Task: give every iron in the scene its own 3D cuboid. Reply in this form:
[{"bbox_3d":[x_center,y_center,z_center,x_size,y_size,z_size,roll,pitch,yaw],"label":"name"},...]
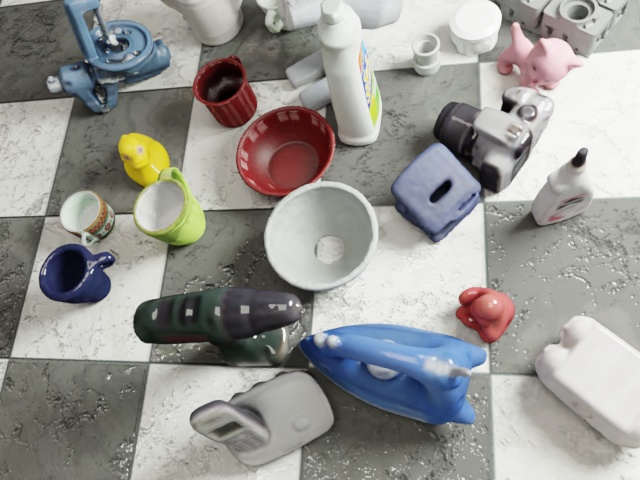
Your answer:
[{"bbox_3d":[0.075,0.152,0.729,0.257,0.142,0.119,10,72,17],"label":"iron"}]

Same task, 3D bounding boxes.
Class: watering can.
[{"bbox_3d":[-0.205,-0.444,0.996,0.172,0.194,0.101,-19,66,6],"label":"watering can"}]

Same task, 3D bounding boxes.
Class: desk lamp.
[{"bbox_3d":[0.029,-0.329,0.886,0.203,0.214,0.117,-29,65,2],"label":"desk lamp"}]

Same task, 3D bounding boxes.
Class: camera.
[{"bbox_3d":[0.246,-0.167,0.834,0.136,0.101,0.143,32,79,22],"label":"camera"}]

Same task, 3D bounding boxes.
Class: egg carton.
[{"bbox_3d":[0.345,0.171,0.697,0.150,0.069,0.107,40,82,23],"label":"egg carton"}]

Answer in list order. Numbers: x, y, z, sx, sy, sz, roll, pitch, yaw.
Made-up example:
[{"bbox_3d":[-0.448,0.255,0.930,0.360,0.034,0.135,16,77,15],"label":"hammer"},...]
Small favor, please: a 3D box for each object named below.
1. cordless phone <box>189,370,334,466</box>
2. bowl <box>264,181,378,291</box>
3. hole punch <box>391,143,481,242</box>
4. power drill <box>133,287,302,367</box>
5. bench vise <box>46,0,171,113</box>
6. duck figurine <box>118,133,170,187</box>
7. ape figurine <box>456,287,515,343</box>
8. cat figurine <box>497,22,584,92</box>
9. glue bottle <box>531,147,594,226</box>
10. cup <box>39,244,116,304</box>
[{"bbox_3d":[-0.071,0.216,0.715,0.147,0.185,0.094,-30,65,1],"label":"cordless phone"},{"bbox_3d":[0.008,0.003,0.839,0.167,0.075,0.167,-5,68,12],"label":"bowl"},{"bbox_3d":[0.169,-0.068,0.819,0.109,0.091,0.101,-45,66,-6],"label":"hole punch"},{"bbox_3d":[-0.112,0.113,0.752,0.229,0.209,0.075,-4,68,12],"label":"power drill"},{"bbox_3d":[-0.381,-0.320,0.976,0.207,0.220,0.121,-46,66,-6],"label":"bench vise"},{"bbox_3d":[-0.307,-0.147,0.966,0.077,0.086,0.104,-31,65,0],"label":"duck figurine"},{"bbox_3d":[0.217,0.092,0.745,0.076,0.092,0.078,-12,67,9],"label":"ape figurine"},{"bbox_3d":[0.323,-0.271,0.846,0.067,0.118,0.127,-33,65,0],"label":"cat figurine"},{"bbox_3d":[0.321,-0.073,0.740,0.078,0.173,0.037,-23,66,4],"label":"glue bottle"},{"bbox_3d":[-0.359,0.057,0.894,0.117,0.095,0.091,-23,66,4],"label":"cup"}]
